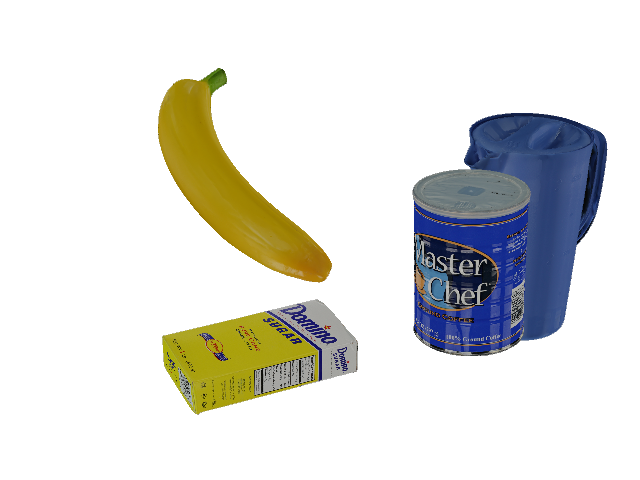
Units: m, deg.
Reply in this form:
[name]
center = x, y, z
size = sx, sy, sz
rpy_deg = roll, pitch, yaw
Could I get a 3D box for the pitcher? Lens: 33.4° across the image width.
[pitcher]
center = 0.239, -0.017, 1.208
size = 0.149, 0.243, 0.145
rpy_deg = 6, 27, 14

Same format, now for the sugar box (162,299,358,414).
[sugar box]
center = -0.060, 0.113, 1.070
size = 0.176, 0.048, 0.093
rpy_deg = -15, 32, -22

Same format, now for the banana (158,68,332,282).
[banana]
center = -0.061, -0.046, 0.691
size = 0.069, 0.198, 0.037
rpy_deg = -17, -34, -16

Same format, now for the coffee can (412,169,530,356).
[coffee can]
center = 0.135, 0.018, 0.964
size = 0.103, 0.140, 0.103
rpy_deg = -2, 24, 1
